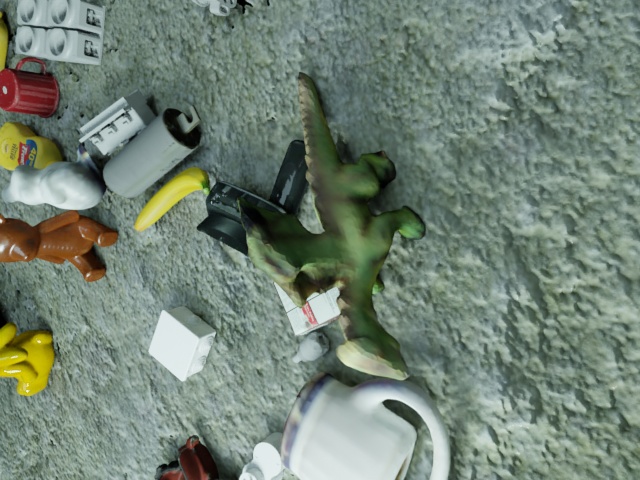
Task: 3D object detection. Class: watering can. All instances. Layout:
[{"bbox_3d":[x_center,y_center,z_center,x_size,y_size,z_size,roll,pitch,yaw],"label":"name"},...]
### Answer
[{"bbox_3d":[0.039,0.326,0.691,0.226,0.104,0.344,26,106,27],"label":"watering can"}]

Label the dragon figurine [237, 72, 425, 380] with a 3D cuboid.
[{"bbox_3d":[0.002,-0.031,0.612,0.120,0.244,0.413,-34,80,33],"label":"dragon figurine"}]

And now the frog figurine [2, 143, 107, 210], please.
[{"bbox_3d":[-0.473,-0.092,0.917,0.138,0.161,0.121,24,143,58],"label":"frog figurine"}]
